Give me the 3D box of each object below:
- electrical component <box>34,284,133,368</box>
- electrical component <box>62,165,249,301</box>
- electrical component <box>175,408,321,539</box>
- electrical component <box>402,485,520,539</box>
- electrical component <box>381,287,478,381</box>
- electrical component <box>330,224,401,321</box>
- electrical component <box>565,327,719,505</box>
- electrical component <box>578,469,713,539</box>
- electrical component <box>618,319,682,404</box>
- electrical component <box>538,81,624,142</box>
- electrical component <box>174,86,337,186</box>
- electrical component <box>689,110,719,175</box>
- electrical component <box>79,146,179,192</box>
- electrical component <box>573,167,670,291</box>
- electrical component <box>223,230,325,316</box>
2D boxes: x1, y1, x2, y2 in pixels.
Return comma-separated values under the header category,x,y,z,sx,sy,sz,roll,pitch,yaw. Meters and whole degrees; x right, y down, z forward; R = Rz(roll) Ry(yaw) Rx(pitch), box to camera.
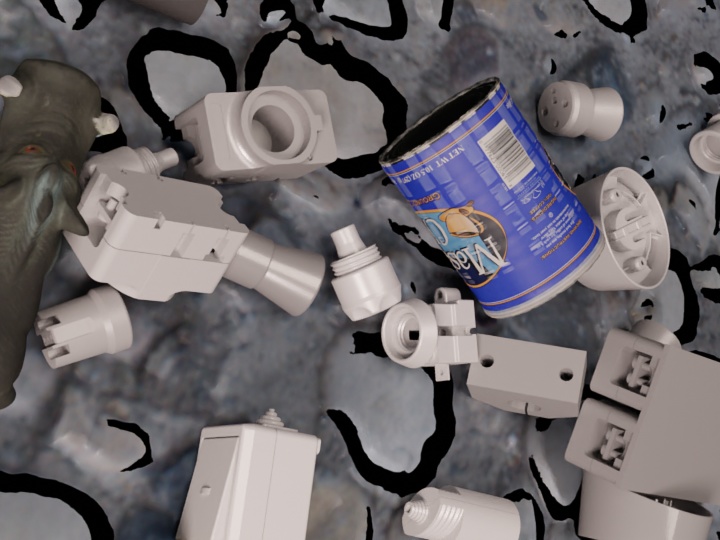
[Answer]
category,x,y,z,sx,sy,sz,roll,pitch,yaw
electrical component,-0.161,0.034,0.625,0.046,0.040,0.040,-19,92,-28
electrical component,-0.122,-0.019,0.636,0.089,0.055,0.050,8,33,-48
electrical component,-0.069,0.130,0.653,0.061,0.062,0.096,16,73,-30
electrical component,0.066,0.172,0.744,0.081,0.043,0.043,19,71,-29
electrical component,0.049,0.045,0.756,0.055,0.048,0.066,3,79,-40
electrical component,0.000,0.000,0.733,0.043,0.043,0.062,-26,94,-34
electrical component,0.243,0.115,0.825,0.186,0.060,0.105,18,92,-42
electrical component,0.212,0.183,0.807,0.099,0.099,0.064,20,78,-29
electrical component,0.223,0.077,0.866,0.065,0.044,0.044,-45,106,-26
electrical component,0.179,-0.129,0.872,0.055,0.045,0.045,2,80,-32
electrical component,-0.065,-0.087,0.699,0.089,0.056,0.050,-8,86,-34
electrical component,0.330,-0.119,0.968,0.055,0.045,0.045,-42,104,-32
electrical component,-0.139,-0.060,0.659,0.061,0.035,0.035,-28,97,-35
electrical component,0.207,-0.031,0.860,0.099,0.064,0.099,6,78,-32
electrical component,-0.061,-0.002,0.696,0.065,0.044,0.044,25,68,-22
